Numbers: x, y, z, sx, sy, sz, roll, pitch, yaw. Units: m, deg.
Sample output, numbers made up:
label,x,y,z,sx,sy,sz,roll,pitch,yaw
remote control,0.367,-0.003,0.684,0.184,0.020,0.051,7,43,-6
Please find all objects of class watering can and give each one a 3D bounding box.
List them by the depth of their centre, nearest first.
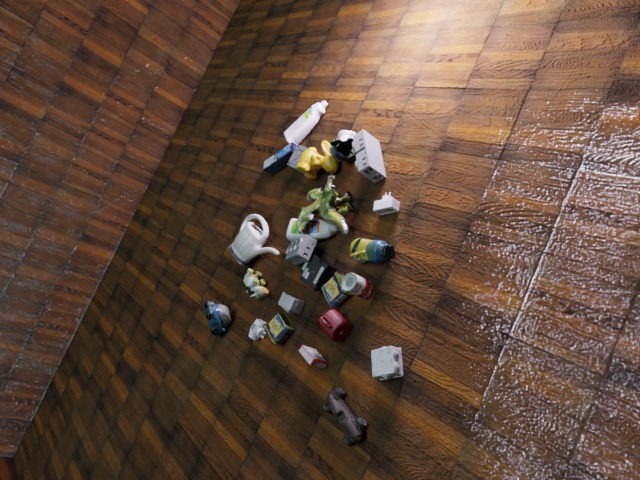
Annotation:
label,x,y,z,sx,sy,sz,roll,pitch,yaw
watering can,-0.297,0.026,2.290,0.103,0.222,0.354,28,18,-39

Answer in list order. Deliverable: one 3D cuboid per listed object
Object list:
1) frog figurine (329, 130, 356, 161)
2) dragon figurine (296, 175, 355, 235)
label,x,y,z,sx,sy,sz,roll,pitch,yaw
frog figurine,0.106,-0.390,2.130,0.137,0.121,0.161,-27,14,9
dragon figurine,0.006,-0.101,2.012,0.240,0.420,0.121,-37,-61,25
